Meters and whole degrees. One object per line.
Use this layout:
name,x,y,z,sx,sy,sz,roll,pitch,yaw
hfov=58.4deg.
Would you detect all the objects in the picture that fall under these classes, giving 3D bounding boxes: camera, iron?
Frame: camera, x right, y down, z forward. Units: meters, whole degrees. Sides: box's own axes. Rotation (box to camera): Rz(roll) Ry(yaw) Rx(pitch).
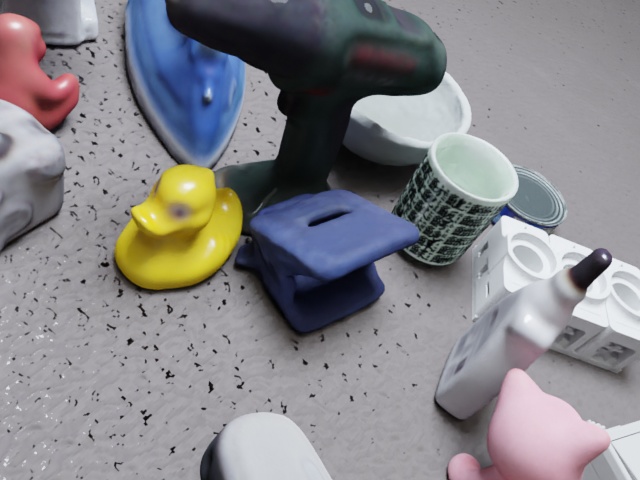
camera,-0.263,-0.053,0.365,0.136,0.100,0.143,37,48,8
iron,-0.111,-0.199,0.525,0.119,0.141,0.258,1,53,-23

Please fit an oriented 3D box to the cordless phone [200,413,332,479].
cordless phone,0.007,0.136,0.271,0.094,0.185,0.147,-19,62,-34

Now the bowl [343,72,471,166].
bowl,0.066,-0.132,0.593,0.168,0.074,0.167,12,49,-14

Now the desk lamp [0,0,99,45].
desk lamp,-0.241,-0.273,0.479,0.118,0.213,0.203,-5,55,-27

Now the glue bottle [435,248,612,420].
glue bottle,0.142,0.061,0.401,0.037,0.173,0.078,34,47,6

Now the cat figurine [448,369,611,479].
cat figurine,0.133,0.154,0.358,0.067,0.117,0.128,17,48,-10

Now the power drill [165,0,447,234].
power drill,-0.017,-0.100,0.439,0.230,0.208,0.075,-15,60,-32

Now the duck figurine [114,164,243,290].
duck figurine,-0.098,-0.020,0.421,0.077,0.086,0.105,45,49,15

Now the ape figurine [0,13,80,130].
ape figurine,-0.235,-0.134,0.451,0.078,0.092,0.076,29,47,1

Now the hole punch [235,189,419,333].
hole punch,0.004,0.002,0.445,0.109,0.091,0.101,-22,64,-36
